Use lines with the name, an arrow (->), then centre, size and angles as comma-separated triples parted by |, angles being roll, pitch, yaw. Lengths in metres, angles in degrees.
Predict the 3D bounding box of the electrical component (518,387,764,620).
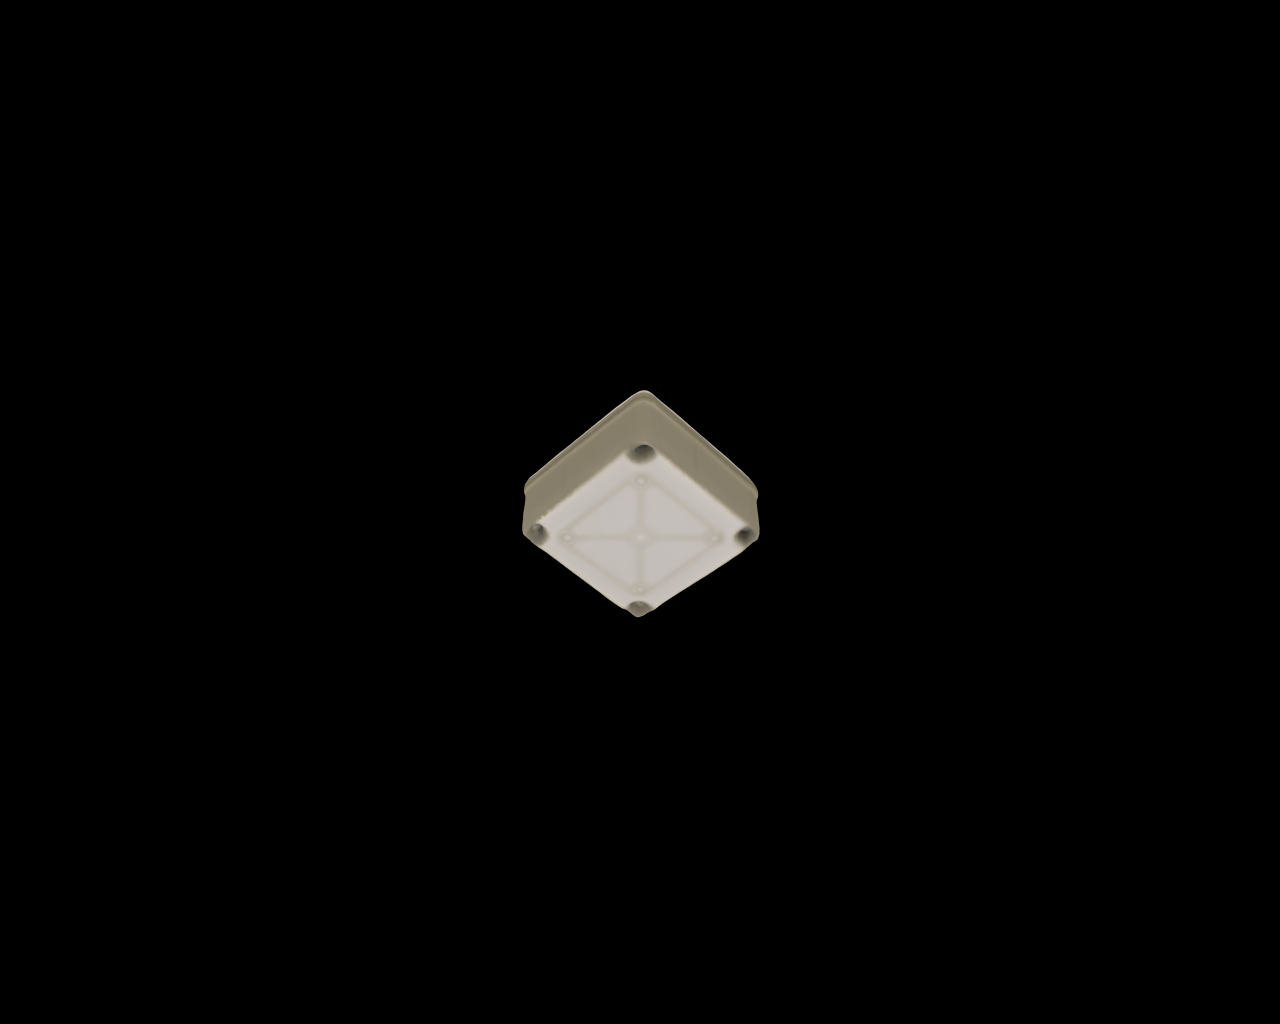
electrical component -> 0.001, -0.003, 0.650 | 0.108, 0.056, 0.108 | -36, -58, 27
